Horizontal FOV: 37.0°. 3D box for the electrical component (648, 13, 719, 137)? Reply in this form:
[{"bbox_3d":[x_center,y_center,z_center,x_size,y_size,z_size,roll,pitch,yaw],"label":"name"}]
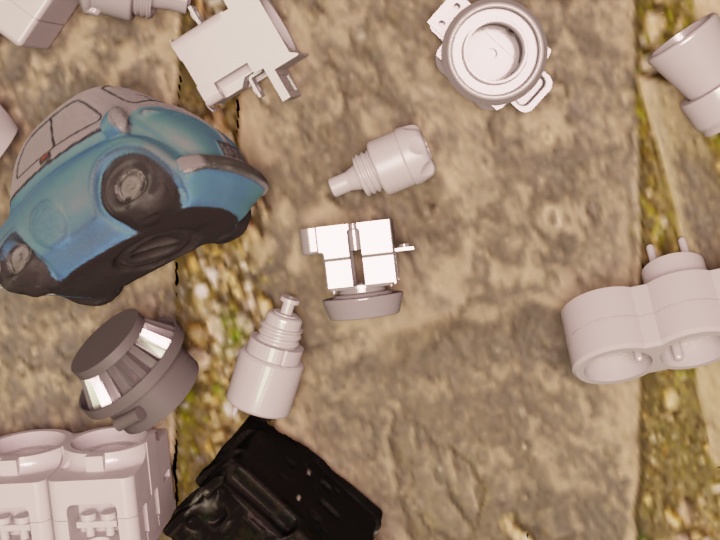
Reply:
[{"bbox_3d":[0.196,-0.109,0.605,0.045,0.045,0.055,-36,96,8],"label":"electrical component"}]

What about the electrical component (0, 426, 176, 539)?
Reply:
[{"bbox_3d":[-0.196,0.133,0.647,0.150,0.089,0.061,-3,99,4],"label":"electrical component"}]

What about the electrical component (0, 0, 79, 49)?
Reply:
[{"bbox_3d":[-0.222,-0.153,0.622,0.083,0.047,0.075,37,100,-3],"label":"electrical component"}]

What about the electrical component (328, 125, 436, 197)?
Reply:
[{"bbox_3d":[0.011,-0.059,0.630,0.061,0.035,0.035,-22,97,9],"label":"electrical component"}]

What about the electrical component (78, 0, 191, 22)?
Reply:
[{"bbox_3d":[-0.128,-0.163,0.617,0.062,0.048,0.048,14,100,-6],"label":"electrical component"}]

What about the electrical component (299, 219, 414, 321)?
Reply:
[{"bbox_3d":[0.000,0.000,0.636,0.066,0.048,0.055,-6,92,4],"label":"electrical component"}]

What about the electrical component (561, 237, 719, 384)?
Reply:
[{"bbox_3d":[0.185,0.014,0.623,0.138,0.052,0.073,-13,59,12],"label":"electrical component"}]

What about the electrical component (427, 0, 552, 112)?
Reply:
[{"bbox_3d":[0.074,-0.122,0.604,0.078,0.057,0.058,42,99,-4],"label":"electrical component"}]

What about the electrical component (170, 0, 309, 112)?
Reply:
[{"bbox_3d":[-0.070,-0.127,0.620,0.064,0.042,0.081,-30,96,11],"label":"electrical component"}]

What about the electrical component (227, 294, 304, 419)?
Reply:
[{"bbox_3d":[-0.053,0.053,0.650,0.040,0.040,0.078,18,100,0],"label":"electrical component"}]

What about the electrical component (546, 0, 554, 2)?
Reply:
[{"bbox_3d":[0.125,-0.172,0.602,0.046,0.040,0.040,-9,99,11],"label":"electrical component"}]

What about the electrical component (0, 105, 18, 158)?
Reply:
[{"bbox_3d":[-0.256,-0.082,0.634,0.077,0.043,0.079,39,131,-26],"label":"electrical component"}]
